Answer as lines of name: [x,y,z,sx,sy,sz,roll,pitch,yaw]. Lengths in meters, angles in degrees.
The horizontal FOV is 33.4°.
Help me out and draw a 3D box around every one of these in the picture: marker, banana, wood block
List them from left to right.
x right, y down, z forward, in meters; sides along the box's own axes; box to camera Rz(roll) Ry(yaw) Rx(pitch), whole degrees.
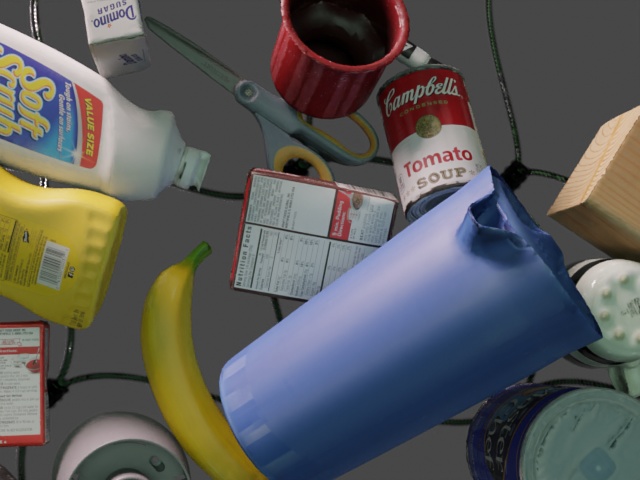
banana: [-0.089,0.102,0.775,0.069,0.037,0.198,-14,86,-7]
marker: [0.055,-0.153,0.828,0.121,0.020,0.020,34,81,-2]
wood block: [0.292,-0.003,0.804,0.206,0.090,0.091,34,82,-2]

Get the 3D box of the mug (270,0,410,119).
mug: [0.003,-0.151,0.783,0.093,0.082,0.117,-30,77,-23]

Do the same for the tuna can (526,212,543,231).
tuna can: [0.130,0.013,0.811,0.086,0.034,0.086,1,84,-7]

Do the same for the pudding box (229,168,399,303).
pudding box: [-0.005,0.001,0.787,0.113,0.039,0.090,11,98,-4]

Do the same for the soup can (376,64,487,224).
soup can: [0.084,-0.068,0.783,0.068,0.068,0.102,-8,65,-7]

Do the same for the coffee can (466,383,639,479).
coffee can: [0.169,0.153,0.747,0.102,0.140,0.103,1,84,-7]

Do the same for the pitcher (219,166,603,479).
pitcher: [0.061,0.073,0.728,0.243,0.145,0.149,-34,101,14]

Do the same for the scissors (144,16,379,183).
scissors: [-0.055,-0.090,0.810,0.201,0.016,0.096,21,82,-4]

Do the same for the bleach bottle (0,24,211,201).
bleach bottle: [-0.199,-0.098,0.772,0.250,0.068,0.102,19,84,-6]

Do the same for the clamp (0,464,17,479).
clamp: [-0.205,0.213,0.725,0.210,0.036,0.165,16,113,19]

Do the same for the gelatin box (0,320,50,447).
gelatin box: [-0.232,0.103,0.762,0.073,0.030,0.089,-1,84,-6]

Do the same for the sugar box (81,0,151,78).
sugar box: [-0.159,-0.215,0.773,0.048,0.093,0.176,-14,86,-7]

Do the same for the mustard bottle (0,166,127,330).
mustard bottle: [-0.240,-0.009,0.755,0.191,0.058,0.096,18,109,-4]
